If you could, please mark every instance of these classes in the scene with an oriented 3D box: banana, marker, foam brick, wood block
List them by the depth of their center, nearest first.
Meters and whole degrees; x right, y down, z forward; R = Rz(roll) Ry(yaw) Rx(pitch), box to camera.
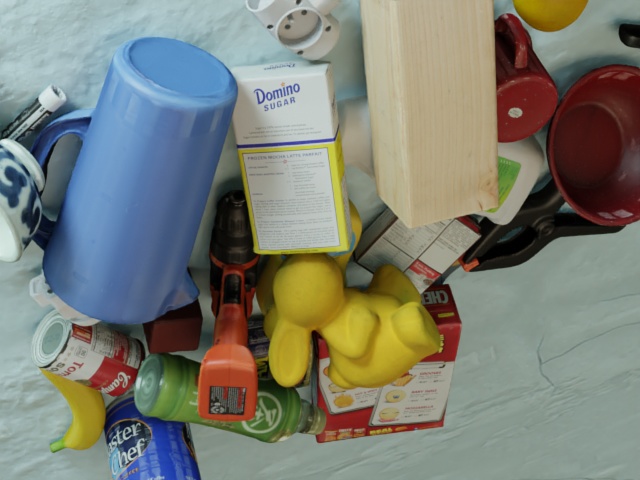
[{"bbox_3d":[-0.270,-0.092,0.936,0.121,0.020,0.020,-38,135,19],"label":"marker"},{"bbox_3d":[0.096,-0.128,0.937,0.090,0.090,0.206,-14,119,-13],"label":"wood block"},{"bbox_3d":[-0.156,0.073,1.109,0.053,0.078,0.051,-3,134,-19],"label":"foam brick"},{"bbox_3d":[-0.280,0.187,1.211,0.069,0.037,0.198,-9,137,-15],"label":"banana"}]

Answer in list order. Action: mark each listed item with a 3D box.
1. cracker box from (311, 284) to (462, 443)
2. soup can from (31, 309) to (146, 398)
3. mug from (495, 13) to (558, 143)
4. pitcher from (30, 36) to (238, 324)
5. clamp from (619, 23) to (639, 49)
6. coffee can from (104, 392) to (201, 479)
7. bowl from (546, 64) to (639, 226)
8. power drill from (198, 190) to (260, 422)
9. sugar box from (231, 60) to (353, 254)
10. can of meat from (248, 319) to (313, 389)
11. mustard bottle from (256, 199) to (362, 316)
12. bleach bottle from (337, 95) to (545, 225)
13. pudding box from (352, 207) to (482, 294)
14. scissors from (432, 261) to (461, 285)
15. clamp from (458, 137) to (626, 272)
[{"bbox_3d":[0.073,0.149,1.271,0.164,0.072,0.214,-6,137,-6],"label":"cracker box"},{"bbox_3d":[-0.245,0.120,1.131,0.069,0.068,0.102,-40,134,21],"label":"soup can"},{"bbox_3d":[0.172,-0.154,0.993,0.093,0.081,0.117,-7,137,-14],"label":"mug"},{"bbox_3d":[-0.167,-0.057,0.945,0.149,0.145,0.243,-4,133,-35],"label":"pitcher"},{"bbox_3d":[0.381,-0.209,1.047,0.171,0.039,0.120,19,131,-41],"label":"clamp"},{"bbox_3d":[-0.194,0.259,1.242,0.102,0.140,0.103,-11,137,-10],"label":"coffee can"},{"bbox_3d":[0.288,-0.096,1.084,0.161,0.055,0.162,-2,96,-20],"label":"bowl"},{"bbox_3d":[-0.086,0.069,1.052,0.057,0.187,0.184,3,138,-2],"label":"power drill"},{"bbox_3d":[-0.026,-0.073,0.973,0.093,0.048,0.176,-2,115,9],"label":"sugar box"},{"bbox_3d":[-0.056,0.133,1.226,0.083,0.057,0.102,-9,137,-15],"label":"can of meat"},{"bbox_3d":[-0.007,0.001,1.104,0.096,0.058,0.192,-5,136,-19],"label":"mustard bottle"},{"bbox_3d":[0.094,-0.084,1.052,0.250,0.068,0.103,9,126,-26],"label":"bleach bottle"},{"bbox_3d":[0.103,0.000,1.143,0.090,0.039,0.114,34,115,-21],"label":"pudding box"},{"bbox_3d":[0.148,0.048,1.244,0.096,0.016,0.201,-23,138,4],"label":"scissors"},{"bbox_3d":[0.251,-0.019,1.191,0.210,0.036,0.164,-32,137,4],"label":"clamp"}]
